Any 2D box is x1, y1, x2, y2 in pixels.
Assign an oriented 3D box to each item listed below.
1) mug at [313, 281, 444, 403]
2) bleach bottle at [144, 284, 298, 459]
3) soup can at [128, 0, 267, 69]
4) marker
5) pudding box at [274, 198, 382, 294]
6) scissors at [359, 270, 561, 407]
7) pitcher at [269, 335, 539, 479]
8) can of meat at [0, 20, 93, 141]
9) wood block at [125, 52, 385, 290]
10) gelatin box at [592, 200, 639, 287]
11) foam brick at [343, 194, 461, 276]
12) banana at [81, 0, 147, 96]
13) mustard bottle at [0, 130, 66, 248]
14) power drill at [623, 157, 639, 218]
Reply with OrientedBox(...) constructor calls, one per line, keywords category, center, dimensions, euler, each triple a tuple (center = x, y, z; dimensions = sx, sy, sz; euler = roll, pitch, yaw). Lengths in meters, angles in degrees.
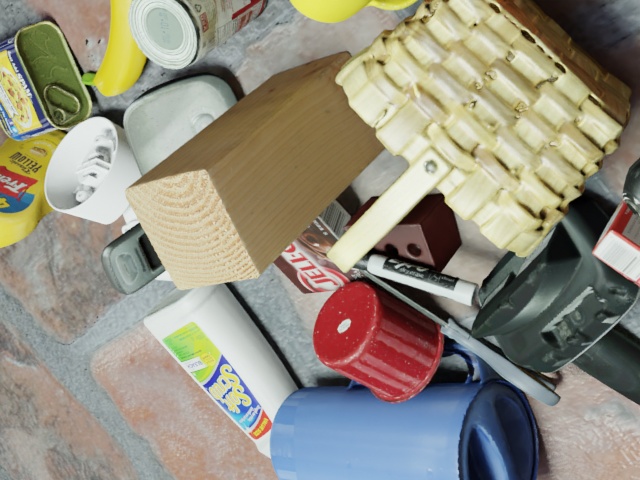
OrientedBox(category="mug", center=(0.043, 0.082, 0.949), dimensions=(0.081, 0.093, 0.117), euler=(30, -174, -36))
OrientedBox(category="bleach bottle", center=(-0.069, 0.151, 1.114), dimensions=(0.103, 0.068, 0.251), euler=(-28, 105, 44))
OrientedBox(category="soup can", center=(-0.096, -0.187, 0.852), dimensions=(0.069, 0.102, 0.068), euler=(19, 131, 23))
OrientedBox(category="marker", center=(0.071, 0.028, 0.878), dimensions=(0.121, 0.020, 0.020), euler=(17, 130, 23))
OrientedBox(category="pudding box", center=(-0.006, 0.001, 0.951), dimensions=(0.090, 0.039, 0.113), euler=(-9, 135, 38))
OrientedBox(category="scissors", center=(0.124, 0.085, 0.892), dimensions=(0.201, 0.096, 0.016), euler=(31, 95, -17))
OrientedBox(category="pitcher", center=(0.071, 0.184, 1.005), dimensions=(0.243, 0.149, 0.145), euler=(-5, 134, 41))
OrientedBox(category="can of meat", center=(-0.281, -0.151, 1.037), dimensions=(0.084, 0.057, 0.102), euler=(-9, 109, 42))
OrientedBox(category="wood block", center=(-0.043, -0.058, 0.836), dimensions=(0.090, 0.205, 0.091), euler=(-10, 115, 39))
OrientedBox(category="gelatin box", center=(0.250, 0.008, 0.773), dimensions=(0.089, 0.073, 0.030), euler=(36, 135, 7))
OrientedBox(category="foam brick", center=(0.071, -0.004, 0.906), dimensions=(0.078, 0.051, 0.053), euler=(-2, 121, 36))
OrientedBox(category="banana", center=(-0.179, -0.195, 0.950), dimensions=(0.070, 0.037, 0.198), euler=(33, 135, 10))
OrientedBox(category="mustard bottle", center=(-0.313, -0.042, 1.048), dimensions=(0.096, 0.191, 0.058), euler=(30, 134, 13))
OrientedBox(category="power drill", center=(0.210, -0.131, 0.652), dimensions=(0.187, 0.184, 0.057), euler=(46, 180, 1))
